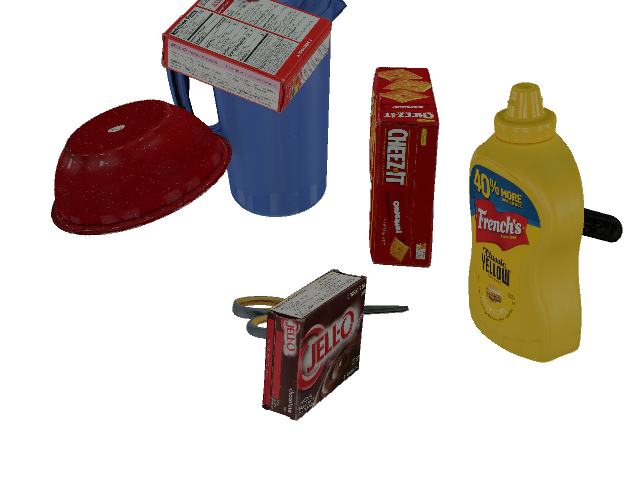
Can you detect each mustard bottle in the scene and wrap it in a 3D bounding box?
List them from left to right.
[{"bbox_3d":[0.142,-0.016,0.745,0.058,0.192,0.096,-16,29,-22],"label":"mustard bottle"}]

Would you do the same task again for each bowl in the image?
[{"bbox_3d":[-0.158,-0.071,0.884,0.162,0.055,0.162,-15,31,9],"label":"bowl"}]

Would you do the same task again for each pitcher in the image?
[{"bbox_3d":[-0.061,-0.145,1.117,0.149,0.243,0.144,15,42,20],"label":"pitcher"}]

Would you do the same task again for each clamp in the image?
[{"bbox_3d":[0.208,-0.030,1.033,0.120,0.039,0.171,-7,34,-12],"label":"clamp"}]

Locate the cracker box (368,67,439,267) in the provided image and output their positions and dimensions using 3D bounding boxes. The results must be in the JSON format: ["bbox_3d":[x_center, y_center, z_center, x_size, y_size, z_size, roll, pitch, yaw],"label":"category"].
[{"bbox_3d":[0.090,-0.089,1.197,0.072,0.164,0.213,2,24,3],"label":"cracker box"}]

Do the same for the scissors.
[{"bbox_3d":[0.001,0.088,1.193,0.201,0.016,0.096,4,22,0],"label":"scissors"}]

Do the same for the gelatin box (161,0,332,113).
[{"bbox_3d":[-0.048,-0.127,0.693,0.089,0.030,0.073,22,49,13],"label":"gelatin box"}]

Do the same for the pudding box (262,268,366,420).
[{"bbox_3d":[-0.004,0.083,0.882,0.039,0.090,0.113,15,23,24],"label":"pudding box"}]
